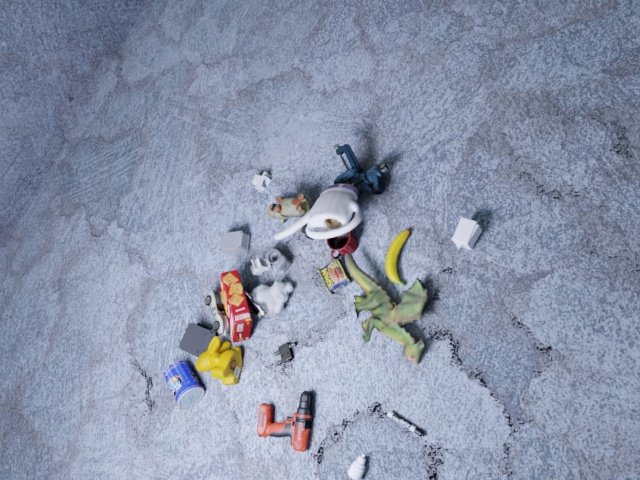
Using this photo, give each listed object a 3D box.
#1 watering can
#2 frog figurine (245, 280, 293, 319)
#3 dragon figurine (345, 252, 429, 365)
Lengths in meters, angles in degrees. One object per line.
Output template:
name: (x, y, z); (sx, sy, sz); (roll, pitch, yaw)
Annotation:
watering can: (0.005, -0.090, 1.798); (0.346, 0.102, 0.229); (-6, 44, 33)
frog figurine: (-0.175, 0.208, 1.879); (0.161, 0.120, 0.139); (-30, 40, -26)
dragon figurine: (0.226, 0.195, 1.644); (0.242, 0.120, 0.418); (-17, 66, 11)
